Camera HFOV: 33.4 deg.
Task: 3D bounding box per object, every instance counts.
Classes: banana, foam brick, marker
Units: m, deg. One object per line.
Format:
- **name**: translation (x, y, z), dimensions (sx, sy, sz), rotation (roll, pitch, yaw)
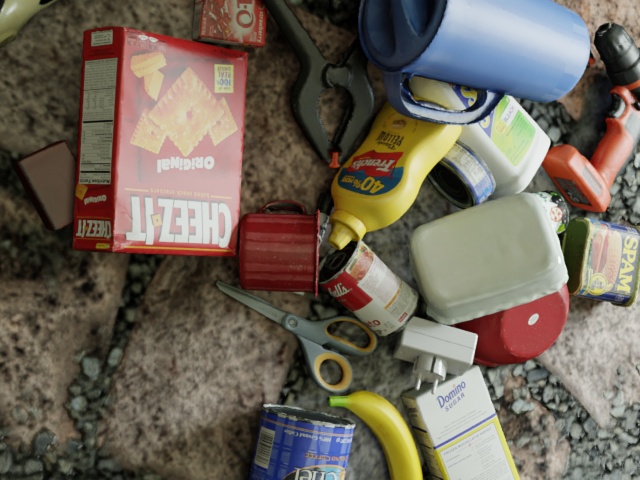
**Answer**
- **banana**: translation (0.078, 0.244, 1.217), dimensions (0.069, 0.037, 0.198), rotation (-28, 102, -3)
- **foam brick**: translation (-0.260, -0.054, 1.052), dimensions (0.051, 0.053, 0.078), rotation (-31, 104, -19)
- **marker**: translation (-0.008, 0.001, 1.178), dimensions (0.020, 0.020, 0.121), rotation (21, 84, -22)

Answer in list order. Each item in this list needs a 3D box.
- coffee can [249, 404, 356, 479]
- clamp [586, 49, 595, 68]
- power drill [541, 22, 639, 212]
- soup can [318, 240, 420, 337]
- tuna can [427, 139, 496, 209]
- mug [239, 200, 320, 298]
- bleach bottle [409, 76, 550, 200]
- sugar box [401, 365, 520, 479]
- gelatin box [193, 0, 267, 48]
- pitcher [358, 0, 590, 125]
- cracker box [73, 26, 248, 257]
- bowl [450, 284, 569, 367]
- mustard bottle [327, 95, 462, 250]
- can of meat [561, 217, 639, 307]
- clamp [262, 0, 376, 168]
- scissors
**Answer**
- **coffee can**: translation (-0.025, 0.254, 1.135), dimensions (0.102, 0.103, 0.140), rotation (12, 87, -23)
- **clamp**: translation (0.254, -0.245, 1.268), dimensions (0.171, 0.039, 0.120), rotation (38, 79, -20)
- **power drill**: translation (0.347, -0.142, 1.288), dimensions (0.187, 0.057, 0.184), rotation (-50, 120, -11)
- **soup can**: translation (0.053, 0.052, 1.179), dimensions (0.102, 0.069, 0.068), rotation (42, 77, -19)
- **tuna can**: translation (0.156, -0.075, 1.208), dimensions (0.033, 0.086, 0.086), rotation (-43, 107, -13)
- **mug**: translation (-0.042, 0.004, 1.126), dimensions (0.081, 0.093, 0.117), rotation (2, 53, 0)
- **bleach bottle**: translation (0.152, -0.165, 1.211), dimensions (0.250, 0.068, 0.102), rotation (45, 58, -16)
- **sugar box**: translation (0.168, 0.242, 1.248), dimensions (0.093, 0.048, 0.176), rotation (-24, 97, -21)
- **gelatin box**: translation (-0.093, -0.252, 1.126), dimensions (0.073, 0.030, 0.089), rotation (4, 91, -23)
- **pitcher**: translation (0.167, -0.209, 1.125), dimensions (0.242, 0.149, 0.145), rotation (9, 47, -37)
- **cracker box**: translation (-0.154, -0.092, 1.055), dimensions (0.163, 0.072, 0.214), rotation (3, 90, -48)
- **bowl**: translation (0.233, 0.084, 1.239), dimensions (0.161, 0.055, 0.162), rotation (-9, 113, -23)
- **mustard bottle**: translation (0.067, -0.069, 1.157), dimensions (0.191, 0.096, 0.058), rotation (-55, 139, -17)
- **can of meat**: translation (0.343, 0.026, 1.307), dimensions (0.083, 0.058, 0.102), rotation (10, 88, -21)
- **clamp**: translation (0.005, -0.184, 1.148), dimensions (0.164, 0.036, 0.210), rotation (4, 104, -15)
- **scissors**: translation (-0.031, 0.111, 1.174), dimensions (0.201, 0.016, 0.096), rotation (13, 87, -22)
